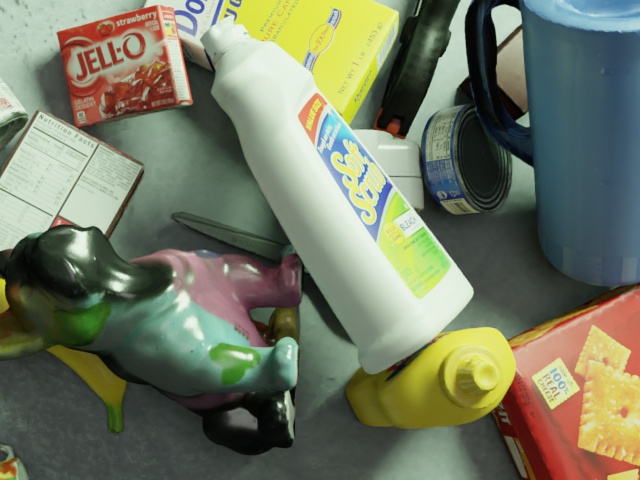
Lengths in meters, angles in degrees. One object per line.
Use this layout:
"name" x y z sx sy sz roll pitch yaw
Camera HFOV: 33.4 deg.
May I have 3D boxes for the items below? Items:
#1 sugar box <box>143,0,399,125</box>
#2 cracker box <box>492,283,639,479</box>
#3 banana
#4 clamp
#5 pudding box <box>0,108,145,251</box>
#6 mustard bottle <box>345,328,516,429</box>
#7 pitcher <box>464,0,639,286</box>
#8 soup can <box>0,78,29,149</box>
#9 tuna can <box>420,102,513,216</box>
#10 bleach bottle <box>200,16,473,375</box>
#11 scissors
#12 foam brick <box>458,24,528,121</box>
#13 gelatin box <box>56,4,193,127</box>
"sugar box" -0.038 -0.160 0.799 0.176 0.048 0.093 26 78 10
"cracker box" 0.248 0.122 0.830 0.213 0.072 0.164 -23 88 -14
"banana" -0.215 0.066 0.765 0.197 0.037 0.069 29 77 -6
"clamp" 0.083 -0.161 0.810 0.039 0.120 0.171 16 94 1
"pudding box" -0.193 -0.026 0.781 0.090 0.039 0.113 29 78 -6
"mustard bottle" 0.082 0.096 0.739 0.096 0.192 0.058 -25 88 -13
"pitcher" 0.201 -0.088 0.770 0.145 0.149 0.243 -21 132 -12
"soup can" -0.266 -0.109 0.762 0.068 0.068 0.102 -39 92 -13
"tuna can" 0.113 -0.062 0.825 0.085 0.034 0.086 10 78 -51
"bleach bottle" -0.001 -0.039 0.716 0.251 0.068 0.102 54 34 1
"scissors" -0.005 0.001 0.825 0.201 0.016 0.096 35 76 -5
"foam brick" 0.162 -0.138 0.857 0.051 0.053 0.078 46 77 -3
"gelatin box" -0.144 -0.127 0.783 0.089 0.030 0.073 -9 94 20
